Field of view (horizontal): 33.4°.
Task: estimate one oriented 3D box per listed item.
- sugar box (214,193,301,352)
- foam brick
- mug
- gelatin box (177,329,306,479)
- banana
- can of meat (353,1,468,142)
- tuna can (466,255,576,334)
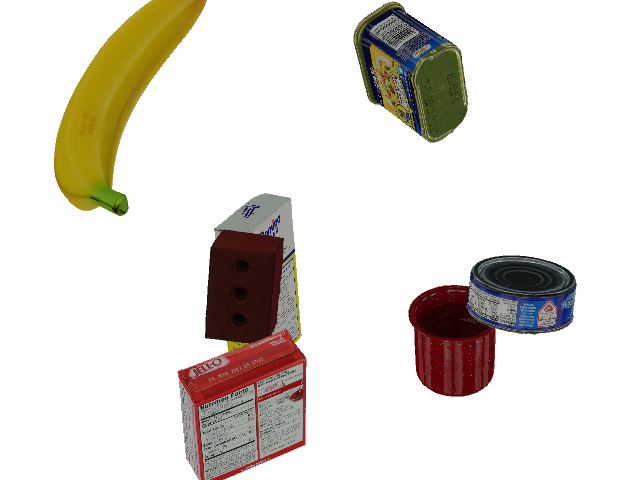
[{"bbox_3d":[-0.065,0.047,1.134,0.048,0.176,0.093,11,32,28],"label":"sugar box"},{"bbox_3d":[-0.060,0.037,0.855,0.053,0.078,0.051,6,14,5],"label":"foam brick"},{"bbox_3d":[0.144,0.099,1.102,0.093,0.081,0.117,16,39,28],"label":"mug"},{"bbox_3d":[-0.047,0.103,0.650,0.073,0.089,0.030,-20,47,-21],"label":"gelatin box"},{"bbox_3d":[-0.121,-0.086,0.654,0.070,0.197,0.037,-1,-38,16],"label":"banana"},{"bbox_3d":[0.082,-0.147,0.943,0.057,0.102,0.084,-35,50,-14],"label":"can of meat"},{"bbox_3d":[0.162,0.042,0.861,0.086,0.034,0.086,1,21,-1],"label":"tuna can"}]
